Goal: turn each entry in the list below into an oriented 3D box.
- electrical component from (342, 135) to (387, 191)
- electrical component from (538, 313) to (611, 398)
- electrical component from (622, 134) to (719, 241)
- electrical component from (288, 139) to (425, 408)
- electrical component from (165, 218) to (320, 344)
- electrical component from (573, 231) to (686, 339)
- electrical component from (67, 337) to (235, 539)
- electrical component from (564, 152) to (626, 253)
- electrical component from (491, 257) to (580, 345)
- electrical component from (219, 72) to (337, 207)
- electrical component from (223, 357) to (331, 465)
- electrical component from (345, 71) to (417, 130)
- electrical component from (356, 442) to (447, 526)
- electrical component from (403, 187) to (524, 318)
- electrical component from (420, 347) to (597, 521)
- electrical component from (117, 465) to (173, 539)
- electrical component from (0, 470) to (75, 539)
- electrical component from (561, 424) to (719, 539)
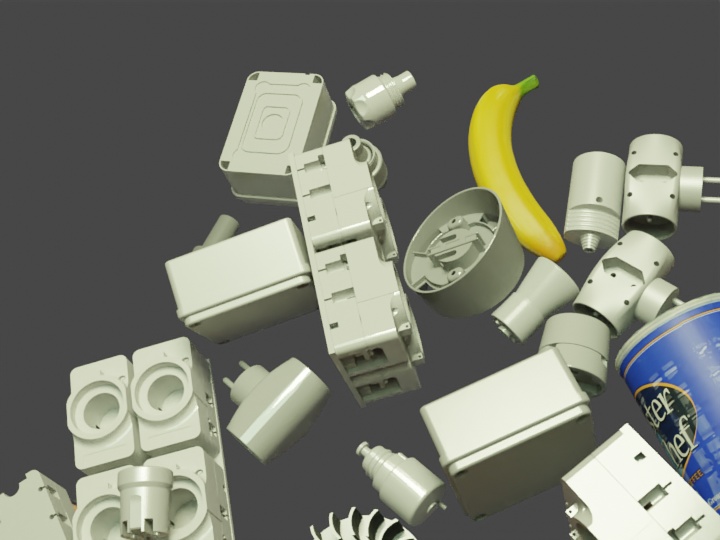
[{"bbox_3d":[-0.001,-0.094,0.943,0.043,0.062,0.043,-6,60,11],"label":"electrical component"},{"bbox_3d":[0.162,0.065,0.817,0.055,0.055,0.047,6,60,18],"label":"electrical component"},{"bbox_3d":[0.256,-0.066,0.871,0.079,0.043,0.077,4,63,17],"label":"electrical component"},{"bbox_3d":[0.000,0.000,0.864,0.060,0.105,0.186,-16,59,5],"label":"electrical component"},{"bbox_3d":[-0.089,0.011,0.875,0.109,0.108,0.056,-20,76,3],"label":"electrical component"},{"bbox_3d":[0.220,0.020,0.833,0.079,0.043,0.077,33,74,28],"label":"electrical component"},{"bbox_3d":[-0.166,0.155,0.847,0.105,0.060,0.186,-16,59,5],"label":"electrical component"},{"bbox_3d":[0.192,-0.051,0.880,0.043,0.043,0.081,4,63,17],"label":"electrical component"},{"bbox_3d":[0.136,0.027,0.853,0.065,0.044,0.044,-45,60,-6],"label":"electrical component"},{"bbox_3d":[-0.072,-0.118,0.978,0.078,0.057,0.113,6,63,17],"label":"electrical component"},{"bbox_3d":[-0.077,0.103,0.863,0.079,0.044,0.077,36,75,28],"label":"electrical component"},{"bbox_3d":[0.021,-0.160,0.985,0.062,0.043,0.043,-31,58,-5],"label":"electrical component"},{"bbox_3d":[0.029,0.157,0.807,0.078,0.040,0.040,36,75,28],"label":"electrical component"},{"bbox_3d":[0.082,-0.013,0.864,0.099,0.064,0.099,-22,41,20],"label":"electrical component"},{"bbox_3d":[0.109,0.119,0.768,0.109,0.108,0.056,-25,56,0],"label":"electrical component"},{"bbox_3d":[-0.155,0.168,0.777,0.040,0.040,0.046,-8,66,10],"label":"electrical component"},{"bbox_3d":[-0.246,0.211,0.839,0.050,0.055,0.089,-32,59,-4],"label":"electrical component"},{"bbox_3d":[0.180,0.176,0.693,0.062,0.150,0.089,-38,59,-8],"label":"electrical component"}]
